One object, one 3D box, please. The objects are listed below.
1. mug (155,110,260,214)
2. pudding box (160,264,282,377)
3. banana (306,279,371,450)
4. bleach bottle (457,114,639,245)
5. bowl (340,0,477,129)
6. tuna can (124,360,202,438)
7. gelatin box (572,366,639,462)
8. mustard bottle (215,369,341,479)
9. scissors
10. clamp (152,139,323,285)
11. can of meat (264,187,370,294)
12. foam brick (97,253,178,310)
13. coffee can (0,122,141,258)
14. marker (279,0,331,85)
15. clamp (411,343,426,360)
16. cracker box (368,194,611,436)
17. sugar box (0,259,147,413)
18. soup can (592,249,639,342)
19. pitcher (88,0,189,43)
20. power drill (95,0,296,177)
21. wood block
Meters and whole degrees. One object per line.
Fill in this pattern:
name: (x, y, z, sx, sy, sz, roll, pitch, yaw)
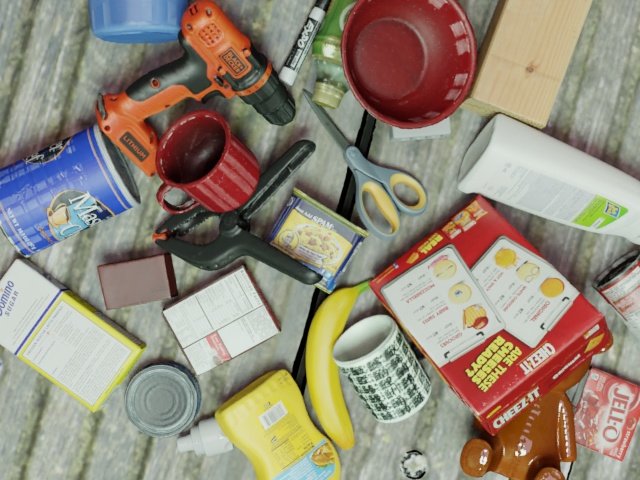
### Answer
mug: (-0.126, -0.073, 1.155, 0.117, 0.081, 0.093, -45, 54, 2)
pudding box: (-0.113, 0.092, 1.220, 0.113, 0.039, 0.090, -28, 90, -2)
banana: (0.017, 0.139, 1.220, 0.069, 0.037, 0.198, 8, 90, 0)
bleach bottle: (0.289, -0.052, 1.199, 0.250, 0.103, 0.068, 23, 57, -7)
bowl: (0.087, -0.199, 1.155, 0.161, 0.055, 0.162, -1, 93, -21)
tuna can: (-0.180, 0.182, 1.221, 0.086, 0.034, 0.086, 0, 90, 0)
gelatin box: (0.326, 0.198, 1.223, 0.073, 0.030, 0.089, 22, 91, 0)
mustard bottle: (-0.031, 0.249, 1.203, 0.096, 0.058, 0.191, -34, 95, -27)
scissors: (0.057, -0.094, 1.226, 0.096, 0.016, 0.202, -15, 73, -24)
clamp: (-0.089, -0.027, 1.189, 0.210, 0.036, 0.164, -4, 72, 24)
can of meat: (-0.008, 0.002, 1.210, 0.102, 0.057, 0.084, 32, 91, -1)
foam brick: (-0.206, 0.047, 1.213, 0.078, 0.051, 0.053, -10, 91, 0)
coffee can: (-0.285, -0.056, 1.187, 0.140, 0.103, 0.103, -25, 90, 0)
marker: (-0.014, -0.236, 1.228, 0.020, 0.020, 0.121, 26, 90, 0)
clamp: (0.193, 0.106, 1.193, 0.171, 0.039, 0.120, -42, 50, 0)
cracker box: (0.178, 0.077, 1.149, 0.164, 0.072, 0.214, -39, 52, -1)
sugar box: (-0.297, 0.108, 1.217, 0.176, 0.048, 0.093, 37, 90, 4)
soup can: (0.367, 0.071, 1.205, 0.068, 0.068, 0.102, -40, 91, 0)
pitcher: (-0.191, -0.345, 1.177, 0.149, 0.144, 0.243, 2, 95, 41)
power drill: (-0.139, -0.153, 1.185, 0.188, 0.057, 0.184, -35, 129, 9)
wood block: (0.238, -0.235, 1.194, 0.091, 0.090, 0.206, 21, 90, -1)
